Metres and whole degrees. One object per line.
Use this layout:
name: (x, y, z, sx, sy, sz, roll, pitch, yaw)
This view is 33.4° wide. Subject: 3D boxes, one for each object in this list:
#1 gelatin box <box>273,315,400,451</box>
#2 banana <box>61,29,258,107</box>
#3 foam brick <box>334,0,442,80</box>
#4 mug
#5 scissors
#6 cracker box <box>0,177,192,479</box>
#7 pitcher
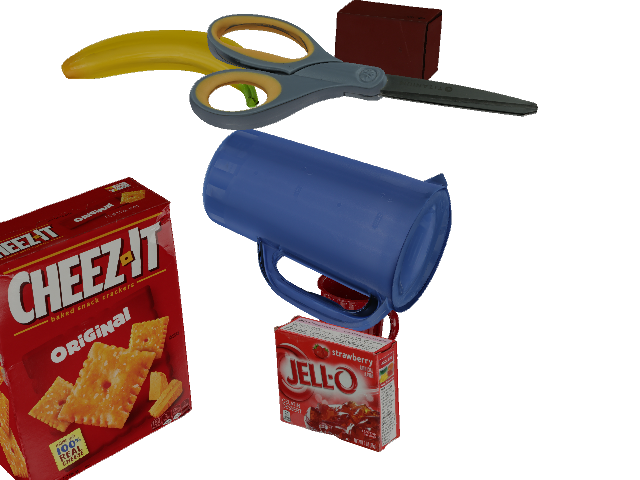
gelatin box: (0.010, 0.098, 0.735, 0.089, 0.073, 0.030, 11, 23, 36)
banana: (-0.140, -0.166, 0.979, 0.198, 0.037, 0.069, 9, 46, 17)
foam brick: (0.055, -0.163, 0.875, 0.078, 0.051, 0.053, 11, 26, 17)
mug: (0.050, 0.095, 1.352, 0.117, 0.081, 0.093, 20, 29, 31)
scissors: (0.011, -0.080, 0.608, 0.202, 0.096, 0.016, 24, -31, 22)
cracker box: (-0.193, 0.078, 0.868, 0.163, 0.214, 0.072, -25, 36, -35)
pitcher: (-0.001, -0.021, 1.088, 0.243, 0.145, 0.149, 22, 26, 23)
